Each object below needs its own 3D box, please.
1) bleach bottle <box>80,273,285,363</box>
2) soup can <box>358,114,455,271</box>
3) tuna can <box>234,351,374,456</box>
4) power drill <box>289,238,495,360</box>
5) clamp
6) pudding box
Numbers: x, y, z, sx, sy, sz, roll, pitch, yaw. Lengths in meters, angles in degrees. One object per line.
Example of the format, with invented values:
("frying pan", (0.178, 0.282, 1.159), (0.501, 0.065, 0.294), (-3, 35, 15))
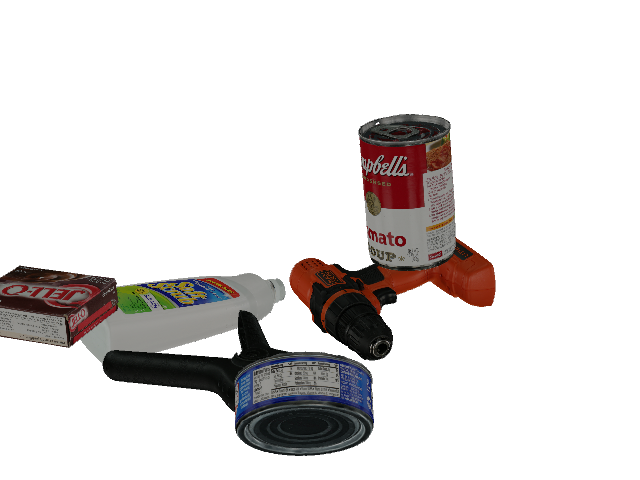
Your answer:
("bleach bottle", (-0.158, 0.079, 1.272), (0.250, 0.068, 0.103), (-12, 31, -34))
("soup can", (0.066, -0.036, 0.800), (0.068, 0.102, 0.068), (-5, 23, 2))
("tuna can", (-0.010, 0.101, 0.650), (0.086, 0.034, 0.086), (-1, -32, -1))
("power drill", (0.081, 0.053, 1.092), (0.187, 0.057, 0.185), (-12, 27, -21))
("clamp", (-0.054, 0.107, 0.895), (0.210, 0.036, 0.164), (13, 21, 35))
("pudding box", (-0.262, 0.061, 1.008), (0.114, 0.039, 0.090), (4, 20, 19))
